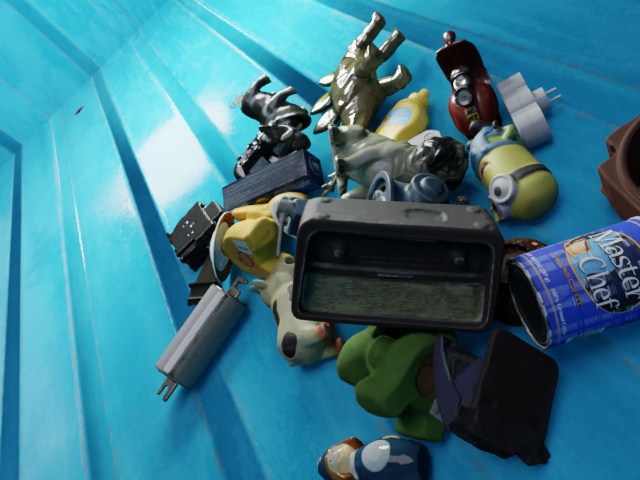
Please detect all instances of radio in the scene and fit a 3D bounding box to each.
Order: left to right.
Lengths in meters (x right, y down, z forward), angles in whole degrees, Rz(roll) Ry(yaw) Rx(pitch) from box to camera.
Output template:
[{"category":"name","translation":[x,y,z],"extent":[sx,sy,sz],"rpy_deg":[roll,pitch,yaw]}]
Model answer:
[{"category":"radio","translation":[0.085,0.027,0.611],"extent":[0.230,0.131,0.073],"rpy_deg":[3,26,0]}]

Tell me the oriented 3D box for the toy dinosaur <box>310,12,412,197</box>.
[{"category":"toy dinosaur","translation":[0.071,-0.275,1.012],"extent":[0.198,0.105,0.471],"rpy_deg":[-39,28,40]}]

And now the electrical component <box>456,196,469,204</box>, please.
[{"category":"electrical component","translation":[0.170,-0.049,0.795],"extent":[0.102,0.078,0.045],"rpy_deg":[24,113,53]}]

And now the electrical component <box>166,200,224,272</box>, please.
[{"category":"electrical component","translation":[-0.251,-0.018,1.131],"extent":[0.134,0.058,0.115],"rpy_deg":[-46,42,0]}]

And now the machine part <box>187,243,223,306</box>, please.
[{"category":"machine part","translation":[-0.215,0.064,1.049],"extent":[0.084,0.039,0.139],"rpy_deg":[-11,53,40]}]

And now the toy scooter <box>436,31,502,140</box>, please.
[{"category":"toy scooter","translation":[0.232,-0.253,0.856],"extent":[0.075,0.135,0.184],"rpy_deg":[-18,49,27]}]

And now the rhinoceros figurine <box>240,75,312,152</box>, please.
[{"category":"rhinoceros figurine","translation":[-0.083,-0.238,1.036],"extent":[0.112,0.073,0.190],"rpy_deg":[-44,61,-8]}]

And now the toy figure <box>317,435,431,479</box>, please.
[{"category":"toy figure","translation":[0.056,0.266,0.643],"extent":[0.155,0.057,0.064],"rpy_deg":[-16,10,33]}]

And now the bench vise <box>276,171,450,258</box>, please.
[{"category":"bench vise","translation":[0.056,-0.010,0.721],"extent":[0.223,0.241,0.129],"rpy_deg":[118,159,-58]}]

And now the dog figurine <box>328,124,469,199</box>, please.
[{"category":"dog figurine","translation":[0.114,-0.129,0.820],"extent":[0.191,0.121,0.172],"rpy_deg":[-12,50,1]}]

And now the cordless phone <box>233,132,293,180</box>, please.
[{"category":"cordless phone","translation":[-0.136,-0.181,1.166],"extent":[0.146,0.088,0.184],"rpy_deg":[-53,30,-7]}]

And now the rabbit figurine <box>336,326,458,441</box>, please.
[{"category":"rabbit figurine","translation":[0.082,0.146,0.675],"extent":[0.170,0.121,0.159],"rpy_deg":[0,64,57]}]

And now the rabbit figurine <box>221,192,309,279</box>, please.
[{"category":"rabbit figurine","translation":[-0.088,-0.019,0.975],"extent":[0.162,0.121,0.173],"rpy_deg":[2,45,52]}]

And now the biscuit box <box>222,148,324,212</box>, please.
[{"category":"biscuit box","translation":[-0.092,-0.102,1.033],"extent":[0.203,0.059,0.063],"rpy_deg":[-21,65,26]}]

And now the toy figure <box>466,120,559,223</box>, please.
[{"category":"toy figure","translation":[0.262,-0.102,0.749],"extent":[0.089,0.082,0.180],"rpy_deg":[-23,42,16]}]

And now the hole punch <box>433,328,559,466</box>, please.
[{"category":"hole punch","translation":[0.178,0.164,0.571],"extent":[0.092,0.142,0.116],"rpy_deg":[-13,49,54]}]

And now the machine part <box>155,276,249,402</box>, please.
[{"category":"machine part","translation":[-0.203,0.164,0.926],"extent":[0.079,0.079,0.243],"rpy_deg":[20,73,47]}]

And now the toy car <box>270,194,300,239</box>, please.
[{"category":"toy car","translation":[-0.002,-0.003,0.855],"extent":[0.202,0.073,0.056],"rpy_deg":[47,124,26]}]

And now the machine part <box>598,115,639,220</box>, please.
[{"category":"machine part","translation":[0.433,-0.077,0.581],"extent":[0.201,0.087,0.202],"rpy_deg":[-34,40,14]}]

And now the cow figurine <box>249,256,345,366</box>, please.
[{"category":"cow figurine","translation":[-0.039,0.106,0.835],"extent":[0.127,0.085,0.195],"rpy_deg":[-26,45,14]}]
